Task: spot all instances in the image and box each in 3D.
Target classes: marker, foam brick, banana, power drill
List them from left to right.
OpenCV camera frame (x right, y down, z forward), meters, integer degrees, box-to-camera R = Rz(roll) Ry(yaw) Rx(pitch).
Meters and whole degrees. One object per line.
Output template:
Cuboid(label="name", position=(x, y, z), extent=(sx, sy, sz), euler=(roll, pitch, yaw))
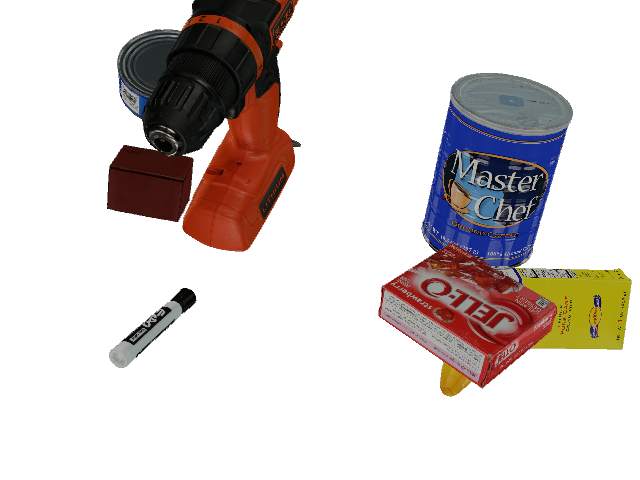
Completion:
Cuboid(label="foam brick", position=(-0.174, -0.059, 1.099), extent=(0.078, 0.051, 0.053), euler=(11, 31, 3))
Cuboid(label="marker", position=(-0.147, 0.076, 0.955), extent=(0.020, 0.020, 0.121), euler=(0, 25, 28))
Cuboid(label="power drill", position=(-0.057, -0.077, 0.685), extent=(0.057, 0.184, 0.188), euler=(20, -36, 10))
Cuboid(label="banana", position=(0.139, 0.087, 1.093), extent=(0.070, 0.037, 0.198), euler=(-28, 29, 10))

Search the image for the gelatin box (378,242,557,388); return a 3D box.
Cuboid(label="gelatin box", position=(0.094, 0.045, 0.684), extent=(0.089, 0.030, 0.073), euler=(33, 45, 31))

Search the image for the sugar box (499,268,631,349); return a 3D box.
Cuboid(label="sugar box", position=(0.276, 0.082, 1.278), extent=(0.176, 0.093, 0.048), euler=(0, 18, -5))

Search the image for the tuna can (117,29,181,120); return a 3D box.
Cuboid(label="tuna can", position=(-0.129, -0.138, 0.906), extent=(0.086, 0.086, 0.034), euler=(0, -38, -8))

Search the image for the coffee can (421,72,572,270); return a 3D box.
Cuboid(label="coffee can", position=(0.151, -0.060, 0.926), extent=(0.102, 0.140, 0.103), euler=(6, 33, -4))
